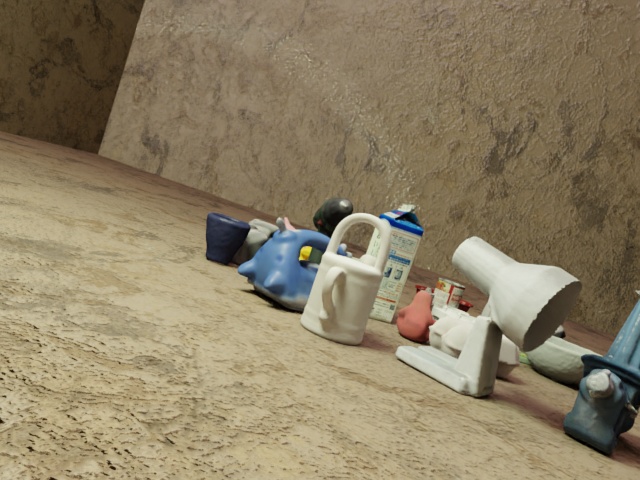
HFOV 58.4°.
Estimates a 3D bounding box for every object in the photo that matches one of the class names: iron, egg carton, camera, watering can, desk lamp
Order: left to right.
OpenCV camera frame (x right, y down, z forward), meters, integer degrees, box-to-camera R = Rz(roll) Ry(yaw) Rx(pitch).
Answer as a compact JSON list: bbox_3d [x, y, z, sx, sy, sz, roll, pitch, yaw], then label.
[{"bbox_3d":[-0.116,0.016,1.284,0.136,0.101,0.143,19,4,9],"label":"camera"},{"bbox_3d":[-0.011,0.050,1.025,0.259,0.141,0.118,15,6,-45],"label":"iron"},{"bbox_3d":[0.047,0.053,0.889,0.101,0.194,0.173,19,4,-1],"label":"watering can"},{"bbox_3d":[0.268,0.186,0.996,0.151,0.069,0.107,17,4,-19],"label":"egg carton"},{"bbox_3d":[0.240,0.113,0.822,0.202,0.213,0.118,22,5,40],"label":"desk lamp"}]

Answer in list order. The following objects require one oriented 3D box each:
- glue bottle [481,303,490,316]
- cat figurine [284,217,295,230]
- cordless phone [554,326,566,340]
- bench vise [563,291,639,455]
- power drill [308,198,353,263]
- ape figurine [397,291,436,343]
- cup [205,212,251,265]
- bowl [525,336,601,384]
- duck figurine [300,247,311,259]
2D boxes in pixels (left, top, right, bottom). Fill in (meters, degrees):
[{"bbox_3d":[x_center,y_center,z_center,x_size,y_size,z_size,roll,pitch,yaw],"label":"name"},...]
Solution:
[{"bbox_3d":[0.491,0.164,1.551,0.078,0.173,0.037,17,5,-25],"label":"glue bottle"},{"bbox_3d":[-0.100,-0.001,1.465,0.067,0.118,0.127,16,5,-30],"label":"cat figurine"},{"bbox_3d":[0.557,0.192,1.392,0.094,0.185,0.148,20,4,14],"label":"cordless phone"},{"bbox_3d":[0.424,0.176,0.779,0.121,0.220,0.208,20,4,22],"label":"bench vise"},{"bbox_3d":[0.012,0.005,1.260,0.076,0.208,0.229,18,4,-10],"label":"power drill"},{"bbox_3d":[0.184,0.140,1.065,0.077,0.092,0.076,21,5,28],"label":"ape figurine"},{"bbox_3d":[-0.200,-0.002,1.184,0.092,0.095,0.117,18,4,-14],"label":"cup"},{"bbox_3d":[0.483,0.244,1.156,0.167,0.075,0.167,19,4,-1],"label":"bowl"},{"bbox_3d":[-0.030,0.044,1.401,0.077,0.086,0.105,19,4,6],"label":"duck figurine"}]
